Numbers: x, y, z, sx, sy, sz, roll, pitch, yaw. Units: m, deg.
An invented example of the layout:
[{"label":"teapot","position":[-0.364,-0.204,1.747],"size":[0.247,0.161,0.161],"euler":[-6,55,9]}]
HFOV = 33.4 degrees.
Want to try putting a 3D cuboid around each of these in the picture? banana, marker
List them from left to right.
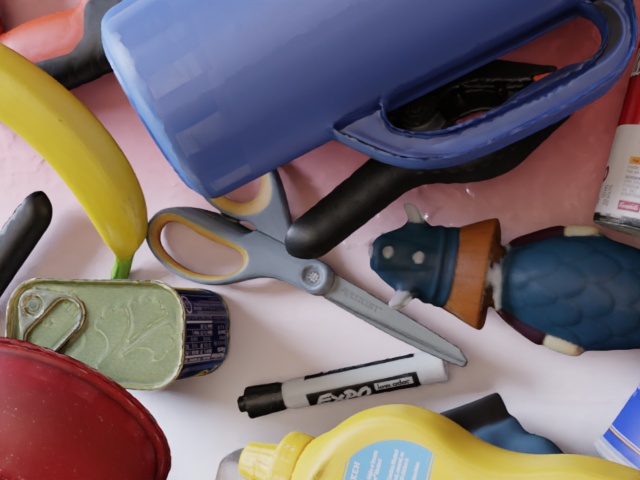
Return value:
[{"label":"banana","position":[-0.158,-0.058,0.593],"size":[0.070,0.037,0.197],"euler":[-34,105,22]},{"label":"marker","position":[0.011,0.081,0.598],"size":[0.121,0.020,0.020],"euler":[-13,84,13]}]

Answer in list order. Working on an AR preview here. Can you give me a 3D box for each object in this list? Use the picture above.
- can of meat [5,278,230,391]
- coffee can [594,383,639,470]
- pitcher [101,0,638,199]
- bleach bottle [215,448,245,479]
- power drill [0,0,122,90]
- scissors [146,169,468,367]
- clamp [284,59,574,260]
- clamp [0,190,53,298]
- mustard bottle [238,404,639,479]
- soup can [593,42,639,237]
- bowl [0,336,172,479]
[{"label":"can of meat","position":[-0.109,0.051,0.595],"size":[0.102,0.084,0.057],"euler":[0,86,14]},{"label":"coffee can","position":[0.213,0.072,0.506],"size":[0.103,0.102,0.140],"euler":[35,95,13]},{"label":"pitcher","position":[0.025,-0.113,0.528],"size":[0.243,0.149,0.145],"euler":[-30,122,2]},{"label":"bleach bottle","position":[-0.032,0.247,0.578],"size":[0.103,0.068,0.251],"euler":[13,92,14]},{"label":"power drill","position":[-0.143,-0.151,0.630],"size":[0.188,0.057,0.184],"euler":[-6,86,13]},{"label":"scissors","position":[-0.004,0.001,0.602],"size":[0.202,0.016,0.096],"euler":[13,87,18]},{"label":"clamp","position":[0.047,-0.063,0.579],"size":[0.171,0.039,0.120],"euler":[-21,55,-1]},{"label":"clamp","position":[-0.255,0.061,0.655],"size":[0.165,0.036,0.210],"euler":[10,91,14]},{"label":"mustard bottle","position":[0.049,0.128,0.489],"size":[0.192,0.058,0.096],"euler":[13,101,23]},{"label":"soup can","position":[0.183,-0.050,0.538],"size":[0.068,0.068,0.102],"euler":[15,91,14]},{"label":"bowl","position":[-0.164,0.122,0.570],"size":[0.162,0.162,0.055],"euler":[1,45,14]}]
